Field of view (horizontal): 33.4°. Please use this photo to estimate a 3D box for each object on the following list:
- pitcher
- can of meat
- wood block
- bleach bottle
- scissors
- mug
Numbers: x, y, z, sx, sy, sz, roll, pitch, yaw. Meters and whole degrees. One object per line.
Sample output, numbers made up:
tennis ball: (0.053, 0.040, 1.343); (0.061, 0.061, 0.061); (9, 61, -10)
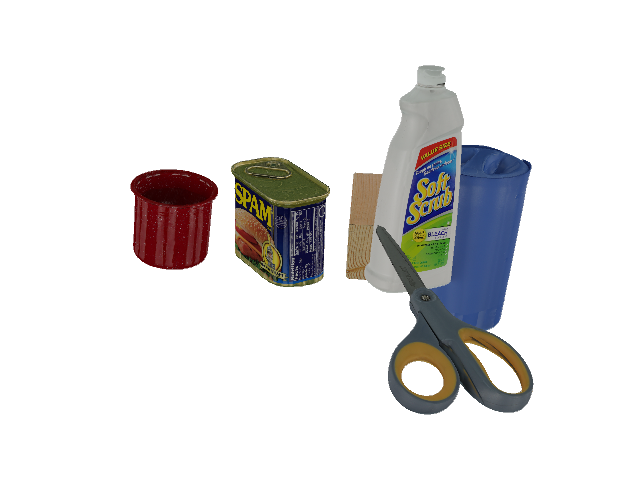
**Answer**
pitcher: (0.197, 0.001, 1.452); (0.149, 0.243, 0.145); (5, 23, 3)
can of meat: (-0.037, -0.016, 0.932); (0.057, 0.084, 0.102); (-13, 29, -28)
wood block: (0.089, -0.024, 1.624); (0.091, 0.090, 0.206); (4, 25, 2)
bleach bottle: (0.109, -0.070, 1.205); (0.102, 0.251, 0.068); (-7, 22, -24)
scissors: (0.057, 0.051, 0.704); (0.096, 0.016, 0.202); (-16, 38, -27)
mug: (-0.164, -0.027, 1.161); (0.093, 0.081, 0.117); (-3, 29, -20)
